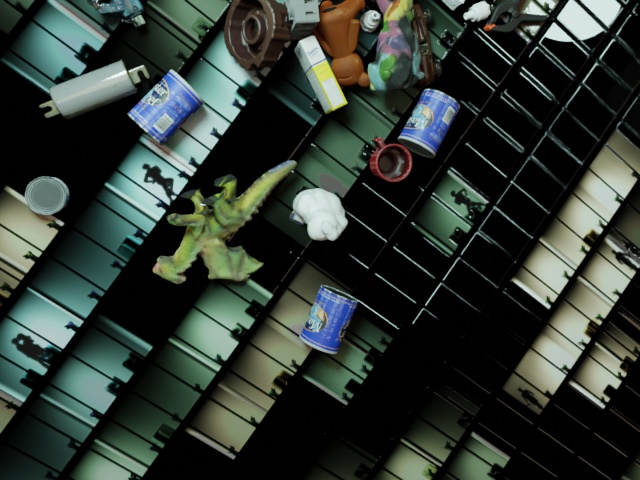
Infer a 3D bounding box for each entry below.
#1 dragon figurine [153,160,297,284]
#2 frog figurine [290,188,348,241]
[{"bbox_3d":[-0.213,-0.017,1.233,0.411,0.124,0.238,-21,116,-7],"label":"dragon figurine"},{"bbox_3d":[0.004,-0.062,1.223,0.136,0.160,0.123,39,86,-11],"label":"frog figurine"}]
